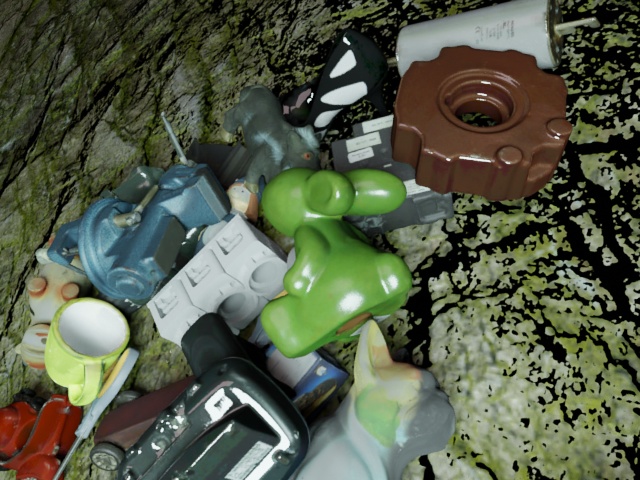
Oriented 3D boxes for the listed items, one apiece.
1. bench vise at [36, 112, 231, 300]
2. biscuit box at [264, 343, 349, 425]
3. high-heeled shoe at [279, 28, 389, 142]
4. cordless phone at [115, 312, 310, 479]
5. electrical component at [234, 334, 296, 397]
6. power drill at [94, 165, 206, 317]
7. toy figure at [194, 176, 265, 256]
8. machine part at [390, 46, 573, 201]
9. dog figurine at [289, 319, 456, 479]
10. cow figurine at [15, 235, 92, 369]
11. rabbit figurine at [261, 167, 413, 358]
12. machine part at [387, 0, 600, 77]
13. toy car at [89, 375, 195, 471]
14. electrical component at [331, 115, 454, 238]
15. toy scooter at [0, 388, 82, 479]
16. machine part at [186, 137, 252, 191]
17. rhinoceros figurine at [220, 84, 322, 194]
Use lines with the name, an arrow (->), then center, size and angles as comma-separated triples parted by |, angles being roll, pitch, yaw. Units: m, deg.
bench vise -> -0.238, -0.017, 0.655 | 0.241, 0.128, 0.224 | -11, 52, 20
biscuit box -> -0.064, 0.186, 0.531 | 0.202, 0.062, 0.059 | -50, 48, -1
high-heeled shoe -> -0.020, -0.192, 0.679 | 0.249, 0.145, 0.086 | 4, 64, 34
cordless phone -> -0.106, 0.144, 0.439 | 0.146, 0.088, 0.184 | -47, 37, -1
electrical component -> -0.087, 0.155, 0.491 | 0.119, 0.047, 0.075 | -46, 48, -1
power drill -> -0.267, 0.001, 0.777 | 0.232, 0.085, 0.207 | -35, 45, 11
toy figure -> -0.112, -0.023, 0.700 | 0.154, 0.064, 0.058 | -67, 12, -15
machine part -> 0.155, -0.120, 0.527 | 0.179, 0.056, 0.179 | -3, 56, 4
dog figurine -> 0.010, 0.179, 0.459 | 0.192, 0.108, 0.219 | 2, 60, 39
cow figurine -> -0.384, 0.101, 0.781 | 0.195, 0.085, 0.127 | -98, 22, -49
rabbit figurine -> -0.001, -0.001, 0.488 | 0.159, 0.121, 0.170 | -49, 61, 43
machine part -> 0.176, -0.218, 0.603 | 0.243, 0.079, 0.079 | 2, 64, 36
toy car -> -0.171, 0.194, 0.603 | 0.202, 0.053, 0.089 | -25, 25, 18
electrical component -> 0.075, -0.075, 0.582 | 0.115, 0.058, 0.134 | -11, 55, 9
toy scooter -> -0.373, 0.248, 0.701 | 0.184, 0.075, 0.135 | 14, 72, 37
machine part -> -0.150, -0.111, 0.793 | 0.139, 0.039, 0.084 | 22, 81, 40
rhinoceros figurine -> -0.045, -0.109, 0.674 | 0.112, 0.073, 0.190 | -44, 68, 29
